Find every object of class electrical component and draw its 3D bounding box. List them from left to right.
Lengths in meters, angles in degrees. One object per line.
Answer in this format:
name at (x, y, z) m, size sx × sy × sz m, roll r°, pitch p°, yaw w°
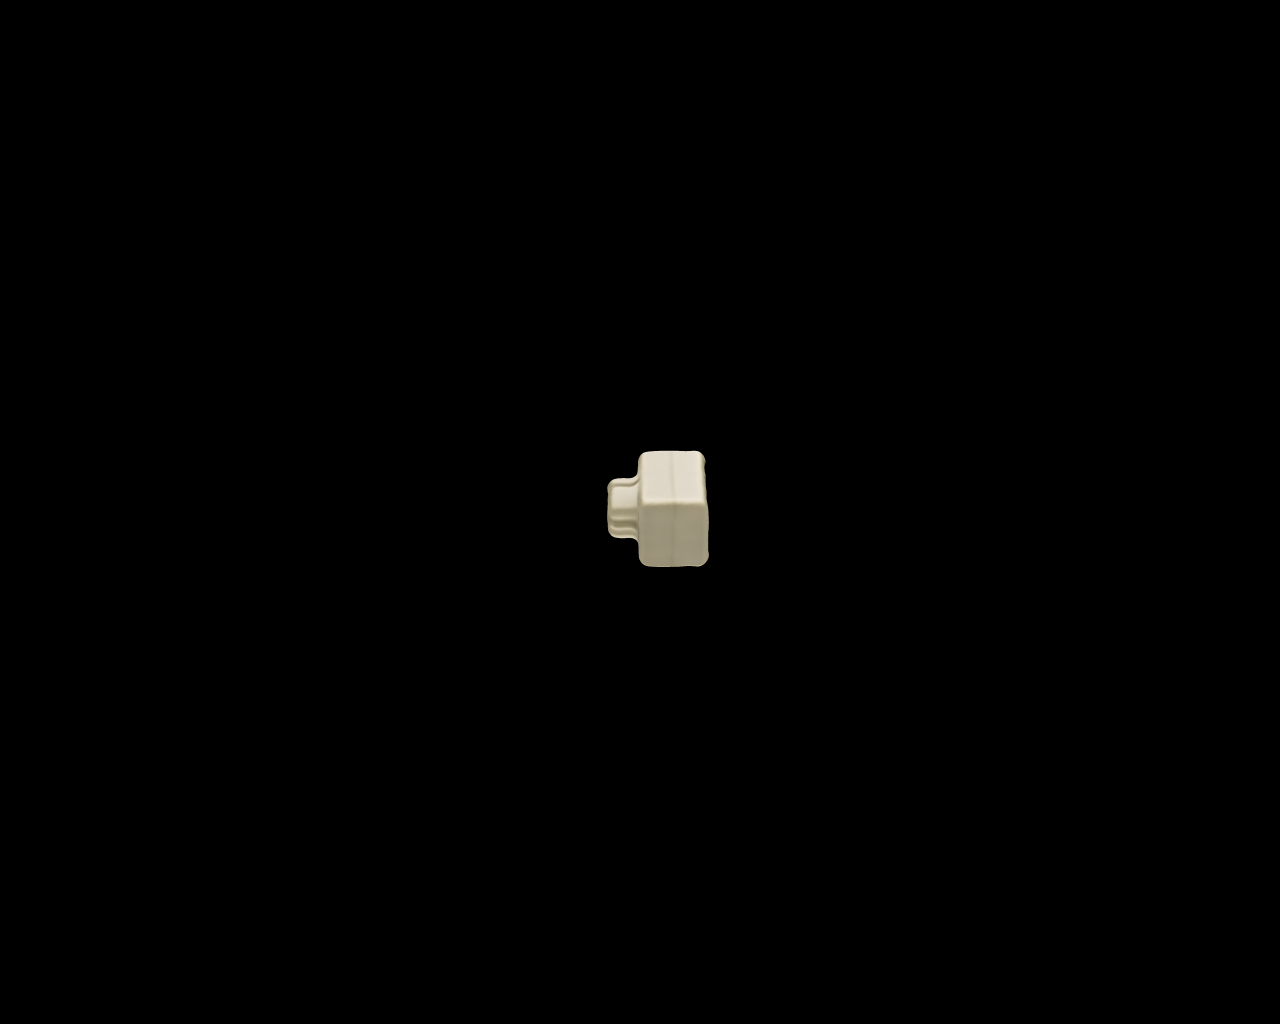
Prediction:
electrical component at (0.001, -0.003, 0.650) m, size 0.077 × 0.047 × 0.066 m, roll 0°, pitch 32°, yaw 0°
